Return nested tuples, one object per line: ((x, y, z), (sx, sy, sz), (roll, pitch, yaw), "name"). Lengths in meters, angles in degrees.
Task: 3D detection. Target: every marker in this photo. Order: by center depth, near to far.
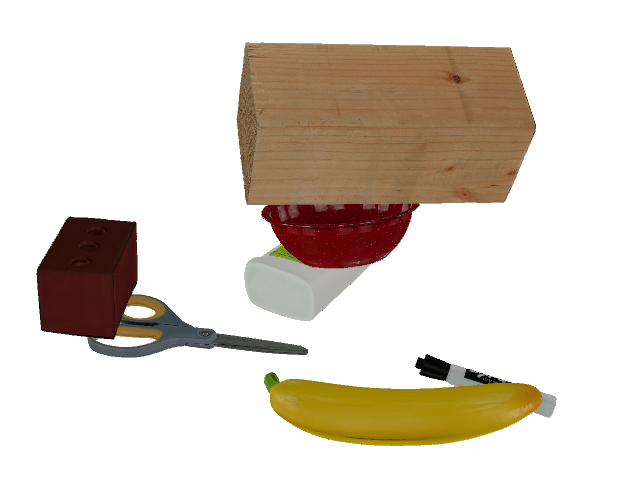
((0.139, 0.123, 0.908), (0.121, 0.020, 0.020), (18, 2, 6), "marker")

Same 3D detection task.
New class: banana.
((0.047, 0.110, 0.719), (0.198, 0.037, 0.069), (3, 30, 14), "banana")

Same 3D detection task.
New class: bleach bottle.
((0.018, 0.006, 1.320), (0.103, 0.068, 0.250), (17, 35, 28), "bleach bottle")

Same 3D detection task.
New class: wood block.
((0.045, -0.088, 0.814), (0.206, 0.091, 0.090), (-1, -37, -11), "wood block")

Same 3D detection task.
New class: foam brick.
((-0.161, 0.025, 0.746), (0.053, 0.051, 0.078), (5, 29, 1), "foam brick")

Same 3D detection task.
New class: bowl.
((0.022, -0.010, 1.087), (0.162, 0.055, 0.162), (-5, 14, 1), "bowl")

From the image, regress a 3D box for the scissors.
((-0.118, 0.081, 1.011), (0.201, 0.016, 0.096), (-1, 33, -9), "scissors")
